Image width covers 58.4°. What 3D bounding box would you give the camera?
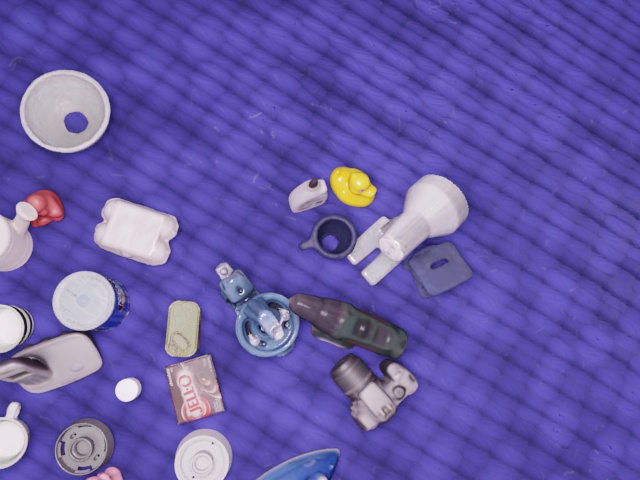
[{"bbox_3d":[0.099,0.278,1.114,0.143,0.100,0.137,-42,88,-11],"label":"camera"}]

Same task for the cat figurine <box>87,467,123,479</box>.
[{"bbox_3d":[-0.373,0.456,1.014,0.128,0.117,0.067,26,79,-3],"label":"cat figurine"}]

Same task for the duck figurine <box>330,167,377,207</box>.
[{"bbox_3d":[0.072,-0.117,1.181,0.104,0.086,0.077,35,78,-1],"label":"duck figurine"}]

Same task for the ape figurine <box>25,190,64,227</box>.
[{"bbox_3d":[-0.531,-0.063,1.089,0.078,0.092,0.076,20,79,-4],"label":"ape figurine"}]

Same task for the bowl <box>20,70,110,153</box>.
[{"bbox_3d":[-0.492,-0.244,1.131,0.167,0.074,0.167,1,81,-7],"label":"bowl"}]

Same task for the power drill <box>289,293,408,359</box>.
[{"bbox_3d":[0.042,0.159,1.071,0.229,0.208,0.076,20,79,-4],"label":"power drill"}]

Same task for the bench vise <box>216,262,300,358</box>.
[{"bbox_3d":[-0.125,0.135,1.046,0.207,0.219,0.121,33,78,-1],"label":"bench vise"}]

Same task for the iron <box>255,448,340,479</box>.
[{"bbox_3d":[-0.057,0.477,1.041,0.258,0.141,0.118,-37,87,-11],"label":"iron"}]

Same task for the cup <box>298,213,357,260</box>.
[{"bbox_3d":[0.011,0.004,1.149,0.118,0.095,0.092,-17,84,-10],"label":"cup"}]

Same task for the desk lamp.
[{"bbox_3d":[0.166,-0.015,1.112,0.203,0.213,0.118,-42,88,-11],"label":"desk lamp"}]

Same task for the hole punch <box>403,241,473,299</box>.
[{"bbox_3d":[0.240,0.059,1.172,0.109,0.091,0.101,-24,85,-10],"label":"hole punch"}]

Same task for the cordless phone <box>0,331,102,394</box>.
[{"bbox_3d":[-0.477,0.214,1.004,0.148,0.185,0.094,-24,85,-10],"label":"cordless phone"}]

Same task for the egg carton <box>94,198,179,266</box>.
[{"bbox_3d":[-0.357,-0.015,1.116,0.150,0.069,0.107,17,79,-4],"label":"egg carton"}]

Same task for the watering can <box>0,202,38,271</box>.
[{"bbox_3d":[-0.592,-0.010,1.020,0.101,0.194,0.173,36,78,0],"label":"watering can"}]

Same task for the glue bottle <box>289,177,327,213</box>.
[{"bbox_3d":[-0.018,-0.095,1.121,0.078,0.173,0.037,-17,83,-10],"label":"glue bottle"}]
